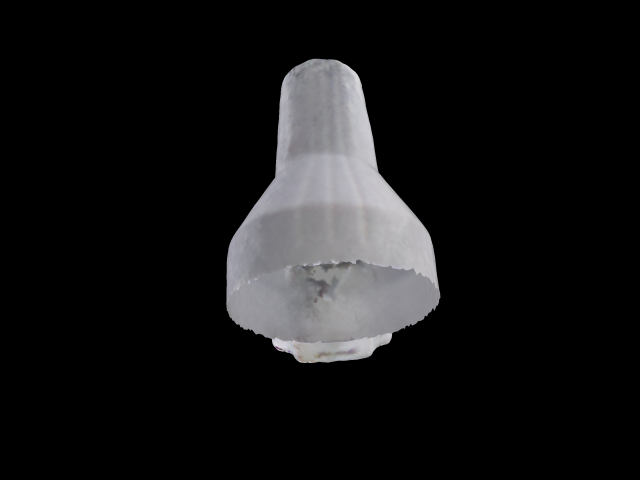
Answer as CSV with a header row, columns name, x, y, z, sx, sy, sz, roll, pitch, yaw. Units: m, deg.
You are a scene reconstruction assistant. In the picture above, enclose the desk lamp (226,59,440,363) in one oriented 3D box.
name,x,y,z,sx,sy,sz,roll,pitch,yaw
desk lamp,0.004,0.001,0.400,0.118,0.214,0.203,-2,47,-2
